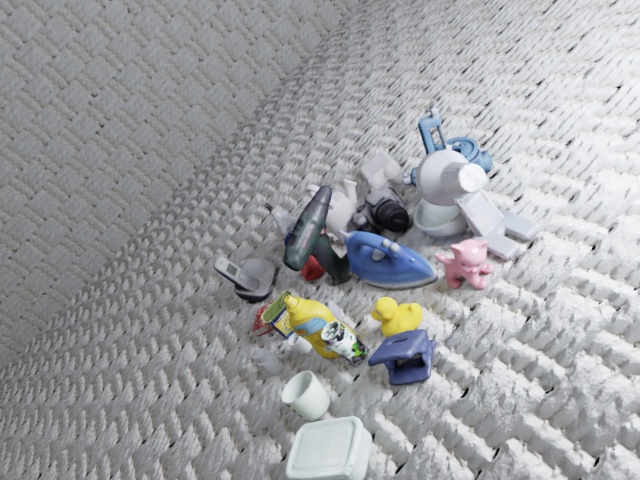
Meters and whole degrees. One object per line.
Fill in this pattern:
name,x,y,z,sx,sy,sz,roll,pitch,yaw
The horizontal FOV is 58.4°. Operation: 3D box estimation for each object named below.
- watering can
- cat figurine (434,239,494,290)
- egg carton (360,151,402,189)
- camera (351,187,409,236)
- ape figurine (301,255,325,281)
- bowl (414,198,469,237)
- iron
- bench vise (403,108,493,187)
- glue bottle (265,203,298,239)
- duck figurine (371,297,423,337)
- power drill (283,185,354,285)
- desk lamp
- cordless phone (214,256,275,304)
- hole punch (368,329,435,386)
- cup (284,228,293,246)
watering can,0.039,-0.092,1.584,0.100,0.194,0.173,-8,45,49
cat figurine,0.288,0.040,1.148,0.127,0.118,0.067,-5,47,51
egg carton,0.180,-0.196,1.670,0.107,0.069,0.150,-41,28,8
camera,0.159,-0.065,1.485,0.143,0.101,0.136,-44,27,2
ape figurine,-0.036,0.067,1.580,0.076,0.092,0.078,-16,39,43
bowl,0.303,-0.064,1.316,0.167,0.075,0.167,-33,30,22
iron,0.148,0.030,1.326,0.119,0.142,0.257,-54,29,-17
bench vise,0.280,-0.199,1.374,0.207,0.220,0.121,-37,29,14
glue bottle,-0.108,-0.055,1.756,0.078,0.173,0.037,-51,28,-12
duck figurine,0.156,0.153,1.207,0.104,0.086,0.077,-28,32,29
power drill,0.013,0.005,1.470,0.075,0.209,0.230,5,55,56
desk lamp,0.314,-0.087,1.181,0.118,0.214,0.202,-46,28,-3
cordless phone,-0.227,0.089,1.709,0.094,0.185,0.147,-27,33,31
hole punch,0.157,0.217,1.113,0.108,0.091,0.101,-22,35,36
cup,-0.034,0.011,1.650,0.117,0.095,0.092,1,52,54
